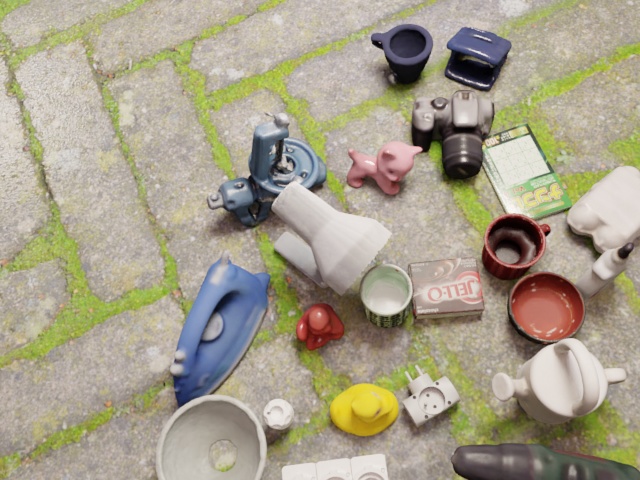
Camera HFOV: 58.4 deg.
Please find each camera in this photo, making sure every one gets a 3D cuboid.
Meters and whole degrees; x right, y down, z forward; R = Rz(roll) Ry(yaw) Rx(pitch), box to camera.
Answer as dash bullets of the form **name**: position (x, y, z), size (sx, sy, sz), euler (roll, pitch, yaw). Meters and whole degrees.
- **camera**: position (0.231, -0.183, 0.998), size (0.143, 0.101, 0.137), euler (1, 68, 8)

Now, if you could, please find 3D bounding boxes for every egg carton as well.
- **egg carton**: position (0.481, -0.049, 0.929), size (0.150, 0.069, 0.107), euler (-42, 69, -10)

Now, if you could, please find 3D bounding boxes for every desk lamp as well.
- **desk lamp**: position (0.008, 0.003, 0.890), size (0.202, 0.214, 0.118), euler (36, 77, 19)

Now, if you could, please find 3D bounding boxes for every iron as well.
- **iron**: position (-0.178, 0.141, 0.897), size (0.118, 0.141, 0.258), euler (19, 72, 14)

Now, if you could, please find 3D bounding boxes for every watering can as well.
- **watering can**: position (0.328, 0.196, 0.782), size (0.173, 0.194, 0.100), euler (-28, 67, -4)

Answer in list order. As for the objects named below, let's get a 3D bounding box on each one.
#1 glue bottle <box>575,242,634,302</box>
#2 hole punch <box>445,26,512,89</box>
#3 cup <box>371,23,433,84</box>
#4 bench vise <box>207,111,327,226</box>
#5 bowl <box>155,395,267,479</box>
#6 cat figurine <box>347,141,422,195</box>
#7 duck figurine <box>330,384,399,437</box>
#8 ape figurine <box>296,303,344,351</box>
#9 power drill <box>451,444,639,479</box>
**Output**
- **glue bottle**: position (0.424, 0.041, 0.844), size (0.078, 0.173, 0.037), euler (-38, 68, -8)
- **hole punch**: position (0.292, -0.354, 1.065), size (0.108, 0.091, 0.101), euler (25, 73, 16)
- **cup**: position (0.151, -0.344, 1.077), size (0.117, 0.095, 0.092), euler (19, 72, 14)
- **bench vise**: position (-0.089, -0.109, 0.944), size (0.207, 0.220, 0.121), euler (-43, 69, -10)
- **bowl**: position (-0.154, 0.321, 0.858), size (0.167, 0.075, 0.167), euler (-2, 68, 6)
- **cat figurine**: position (0.108, -0.135, 0.985), size (0.127, 0.118, 0.067), euler (11, 70, 12)
- **duck figurine**: position (0.064, 0.250, 0.853), size (0.104, 0.086, 0.077), euler (-8, 67, 4)
- **ape figurine**: position (0.000, 0.132, 0.905), size (0.077, 0.092, 0.076), euler (11, 70, 12)
- **power drill**: position (0.277, 0.305, 0.737), size (0.229, 0.208, 0.075), euler (5, 69, 9)
